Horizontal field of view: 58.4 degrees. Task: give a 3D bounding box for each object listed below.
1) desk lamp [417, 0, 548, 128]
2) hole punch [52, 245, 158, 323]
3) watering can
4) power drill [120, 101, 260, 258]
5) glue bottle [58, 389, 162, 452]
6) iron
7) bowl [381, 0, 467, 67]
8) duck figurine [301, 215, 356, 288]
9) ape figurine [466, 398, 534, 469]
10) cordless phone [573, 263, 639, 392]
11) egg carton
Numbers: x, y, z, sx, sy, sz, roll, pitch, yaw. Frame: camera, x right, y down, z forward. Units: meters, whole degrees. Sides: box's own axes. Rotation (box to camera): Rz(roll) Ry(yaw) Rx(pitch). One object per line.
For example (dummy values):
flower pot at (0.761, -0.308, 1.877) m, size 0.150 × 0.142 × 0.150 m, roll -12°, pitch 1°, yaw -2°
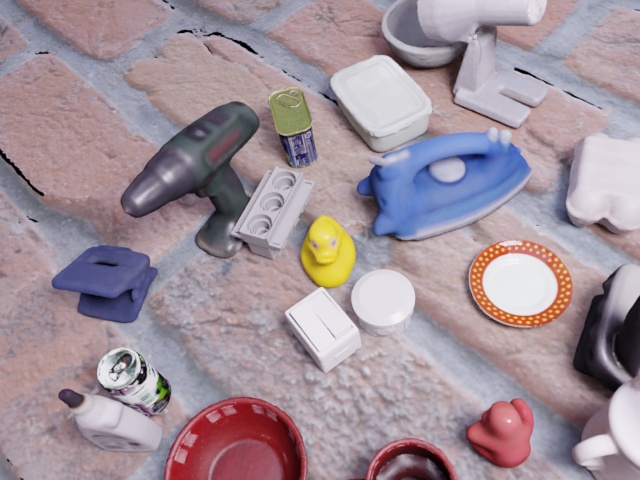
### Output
desk lamp at (0.254, -0.311, 0.875) m, size 0.202 × 0.214 × 0.118 m, roll 32°, pitch 67°, yaw 26°
hole punch at (-0.298, 0.049, 0.799) m, size 0.108 × 0.091 × 0.101 m, roll 7°, pitch 58°, yaw 13°
watering can at (0.334, 0.179, 0.553) m, size 0.173 × 0.194 × 0.100 m, roll -34°, pitch 58°, yaw -13°
power drill at (-0.154, -0.069, 0.783) m, size 0.075 × 0.209 × 0.230 m, roll 22°, pitch 63°, yaw 22°
glue bottle at (-0.242, 0.200, 0.642) m, size 0.078 × 0.173 × 0.037 m, roll -1°, pitch 57°, yaw 9°
iron at (0.182, -0.099, 0.791) m, size 0.258 × 0.142 × 0.118 m, roll -18°, pitch 56°, yaw -3°
bowl at (0.191, -0.354, 0.997) m, size 0.167 × 0.075 × 0.167 m, roll -4°, pitch 57°, yaw 6°
duck figurine at (0.007, 0.003, 0.785) m, size 0.077 × 0.086 × 0.104 m, roll -8°, pitch 56°, yaw 4°
ape figurine at (0.198, 0.202, 0.620) m, size 0.077 × 0.092 × 0.076 m, roll -10°, pitch 56°, yaw 3°
cordless phone at (0.351, 0.079, 0.621) m, size 0.094 × 0.185 × 0.148 m, roll 16°, pitch 61°, yaw 19°
egg carton at (0.399, -0.080, 0.788) m, size 0.107 × 0.069 × 0.150 m, roll 12°, pitch 60°, yaw 16°
